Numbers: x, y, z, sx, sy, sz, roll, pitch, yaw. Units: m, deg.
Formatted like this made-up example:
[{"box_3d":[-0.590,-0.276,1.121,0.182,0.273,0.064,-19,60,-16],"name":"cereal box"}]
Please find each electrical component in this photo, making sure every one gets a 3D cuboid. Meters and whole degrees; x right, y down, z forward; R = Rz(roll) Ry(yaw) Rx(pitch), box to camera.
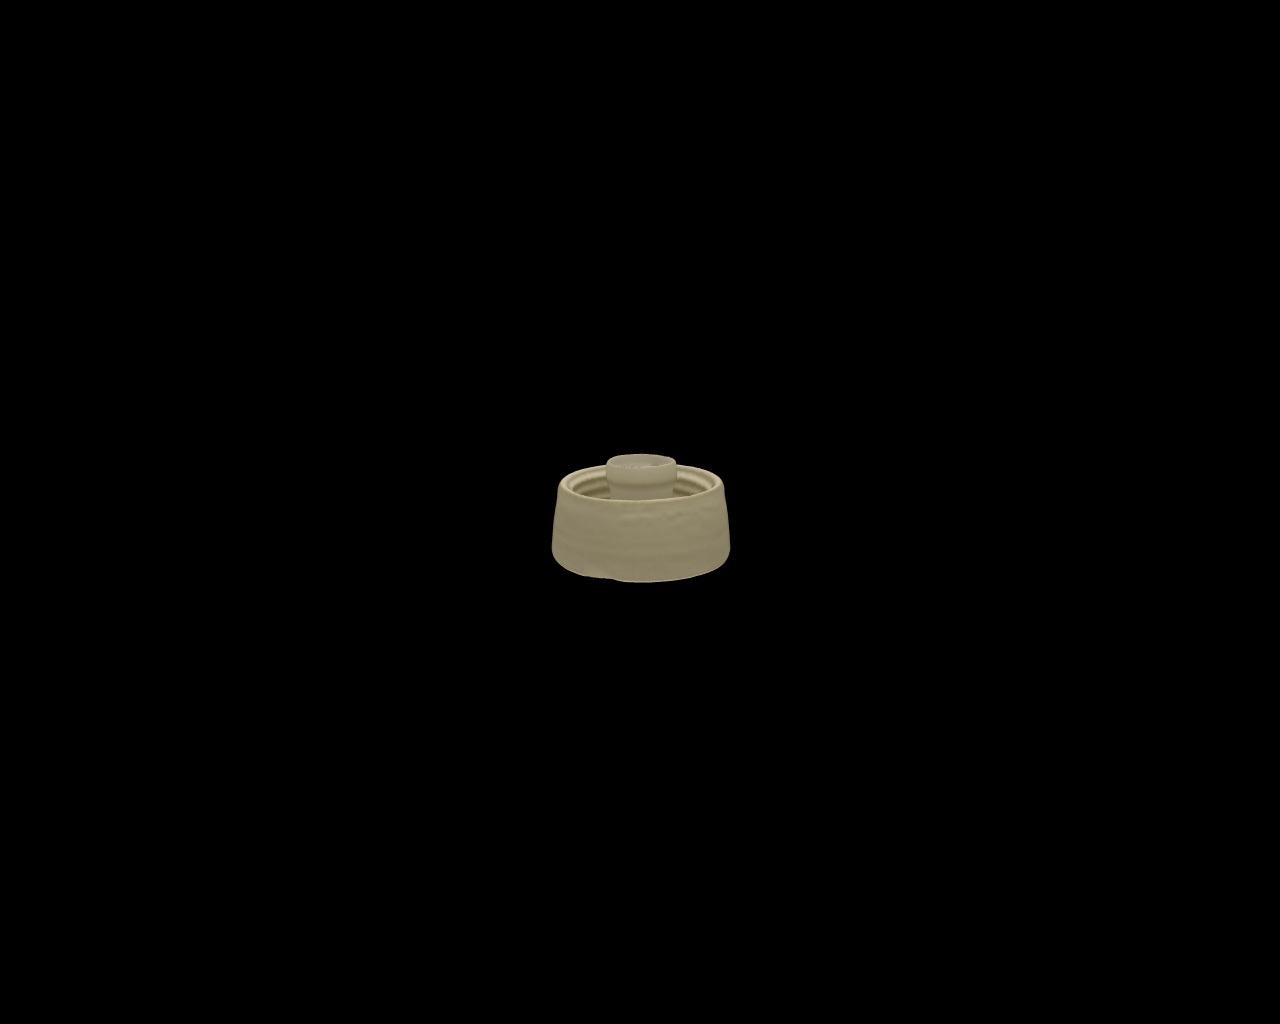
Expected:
[{"box_3d":[0.001,-0.003,0.650,0.108,0.060,0.108,0,15,0],"name":"electrical component"}]
